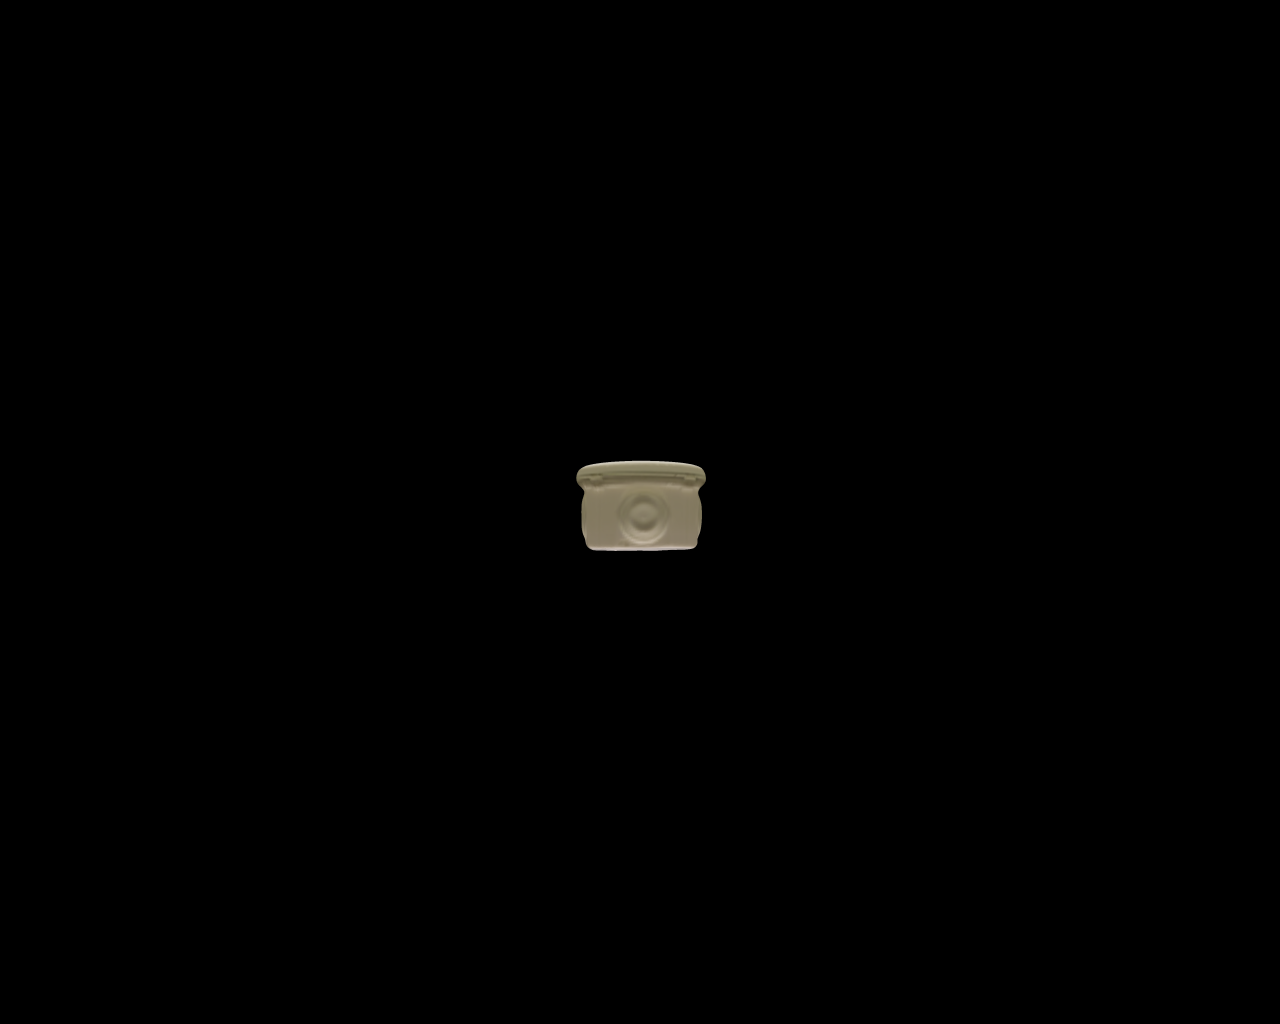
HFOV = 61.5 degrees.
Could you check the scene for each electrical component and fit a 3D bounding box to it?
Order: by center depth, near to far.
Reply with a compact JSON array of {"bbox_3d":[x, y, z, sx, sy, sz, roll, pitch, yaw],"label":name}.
[{"bbox_3d":[0.001,-0.003,0.650,0.080,0.051,0.080,0,-3,0],"label":"electrical component"}]
